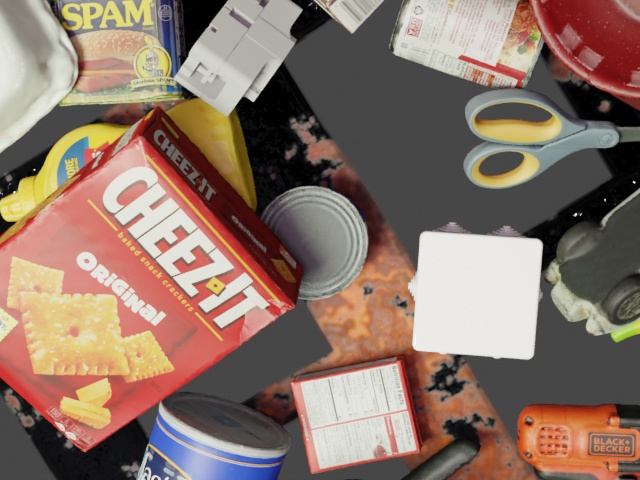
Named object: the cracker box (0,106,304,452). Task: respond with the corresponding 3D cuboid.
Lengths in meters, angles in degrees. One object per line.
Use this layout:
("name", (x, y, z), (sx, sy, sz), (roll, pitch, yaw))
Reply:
("cracker box", (-0.145, 0.035, 0.770), (0.214, 0.072, 0.164), (-35, 109, 19))

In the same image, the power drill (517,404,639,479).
("power drill", (0.239, 0.214, 0.796), (0.184, 0.057, 0.188), (2, 92, 9))

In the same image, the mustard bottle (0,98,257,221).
("mustard bottle", (-0.150, -0.044, 0.809), (0.191, 0.058, 0.096), (-13, 96, 7))

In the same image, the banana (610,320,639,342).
("banana", (0.318, 0.091, 0.790), (0.198, 0.037, 0.070), (31, 121, 4))

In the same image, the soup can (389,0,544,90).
("soup can", (0.108, -0.151, 0.771), (0.102, 0.068, 0.068), (19, 96, 4))

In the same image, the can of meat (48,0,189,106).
("can of meat", (-0.150, -0.145, 0.802), (0.102, 0.057, 0.084), (-2, 97, 6))

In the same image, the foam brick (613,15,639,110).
("foam brick", (0.239, -0.137, 0.767), (0.051, 0.053, 0.078), (31, 96, 3))

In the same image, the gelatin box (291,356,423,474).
("gelatin box", (0.029, 0.134, 0.822), (0.089, 0.030, 0.073), (-13, 92, 7))

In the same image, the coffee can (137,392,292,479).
("coffee can", (-0.091, 0.199, 0.802), (0.103, 0.102, 0.140), (19, 96, 3))

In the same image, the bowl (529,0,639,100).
("bowl", (0.220, -0.175, 0.693), (0.162, 0.055, 0.162), (16, 122, 27))

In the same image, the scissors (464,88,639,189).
("scissors", (0.194, -0.065, 0.790), (0.201, 0.016, 0.096), (11, 134, -17))

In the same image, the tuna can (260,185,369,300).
("tuna can", (-0.005, 0.001, 0.811), (0.086, 0.033, 0.086), (0, 95, 5))

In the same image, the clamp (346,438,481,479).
("clamp", (0.057, 0.230, 0.824), (0.171, 0.039, 0.120), (-18, 88, 11))

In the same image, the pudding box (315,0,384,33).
("pudding box", (0.031, -0.217, 0.765), (0.113, 0.039, 0.090), (-44, 48, 6))
